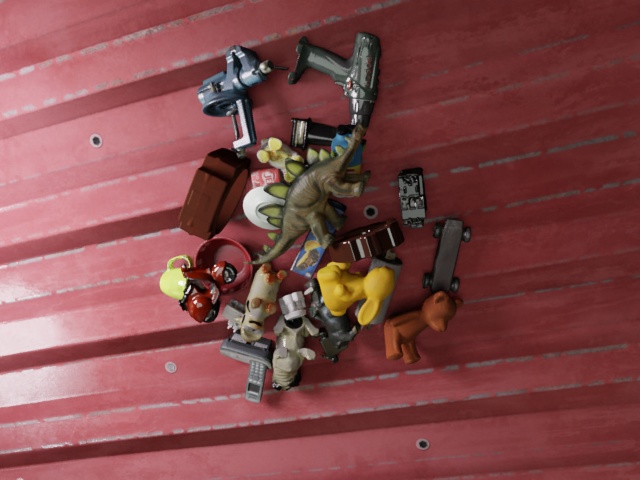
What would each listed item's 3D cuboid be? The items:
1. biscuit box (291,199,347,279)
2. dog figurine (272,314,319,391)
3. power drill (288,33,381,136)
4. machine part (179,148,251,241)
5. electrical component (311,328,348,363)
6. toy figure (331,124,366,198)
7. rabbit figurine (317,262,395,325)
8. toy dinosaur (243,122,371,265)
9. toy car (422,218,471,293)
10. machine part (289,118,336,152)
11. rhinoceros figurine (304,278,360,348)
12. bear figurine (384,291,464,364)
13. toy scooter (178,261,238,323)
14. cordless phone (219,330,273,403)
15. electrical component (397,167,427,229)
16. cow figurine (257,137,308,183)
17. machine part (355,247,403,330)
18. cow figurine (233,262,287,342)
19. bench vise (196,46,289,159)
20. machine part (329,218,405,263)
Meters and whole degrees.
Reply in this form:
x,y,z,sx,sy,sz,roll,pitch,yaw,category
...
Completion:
x,y,z,sx,sy,sz,roll,pitch,yaw,category
-0.003,-0.004,1.343,0.059,0.063,0.202,26,109,2,biscuit box
-0.087,0.293,1.437,0.121,0.172,0.190,15,140,-8,dog figurine
0.034,-0.365,1.229,0.207,0.086,0.231,18,106,9,power drill
-0.247,-0.110,1.287,0.087,0.201,0.200,24,108,-1,machine part
0.026,0.273,1.427,0.078,0.045,0.102,-33,101,-11,electrical component
0.063,-0.181,1.251,0.082,0.089,0.179,11,123,16,toy figure
0.095,0.117,1.264,0.173,0.122,0.162,-13,86,16,rabbit figurine
-0.032,-0.078,1.237,0.199,0.105,0.471,33,119,2,toy dinosaur
0.306,0.041,1.302,0.089,0.053,0.202,8,111,4,toy car
-0.004,-0.250,1.290,0.139,0.039,0.084,7,98,11,machine part
0.028,0.182,1.378,0.112,0.073,0.190,-28,88,12,rhinoceros figurine
0.257,0.211,1.313,0.196,0.120,0.132,-27,57,30,bear figurine
-0.302,0.122,1.354,0.135,0.075,0.183,21,107,-24,toy scooter
-0.206,0.353,1.472,0.147,0.089,0.184,14,112,6,cordless phone
0.217,-0.096,1.249,0.058,0.115,0.134,-5,104,16,electrical component
-0.073,-0.184,1.300,0.167,0.098,0.068,35,100,-18,cow figurine
0.146,0.121,1.342,0.079,0.079,0.243,18,109,5,machine part
-0.158,0.166,1.374,0.085,0.127,0.195,21,68,-17,cow figurine
-0.184,-0.314,1.252,0.224,0.129,0.240,-12,85,21,bench vise
0.106,0.002,1.266,0.179,0.179,0.056,-17,98,15,machine part
